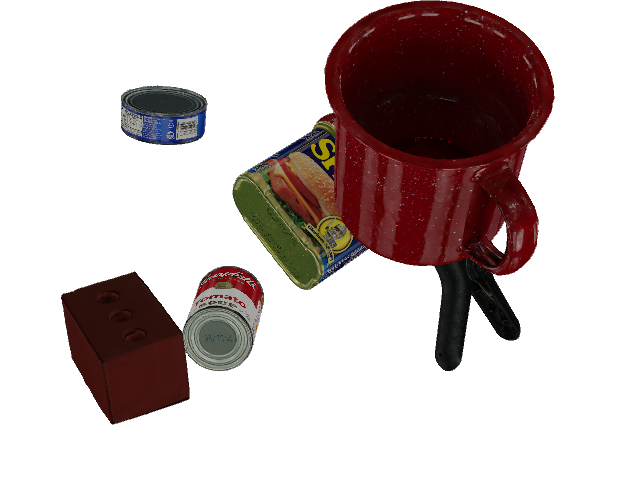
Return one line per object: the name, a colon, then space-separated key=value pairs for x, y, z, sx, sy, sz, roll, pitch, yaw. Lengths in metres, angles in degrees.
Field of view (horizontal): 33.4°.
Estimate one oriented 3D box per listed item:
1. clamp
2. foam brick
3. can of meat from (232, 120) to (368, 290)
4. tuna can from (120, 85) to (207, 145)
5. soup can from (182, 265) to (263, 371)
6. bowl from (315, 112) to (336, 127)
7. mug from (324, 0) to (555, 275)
clamp: x=0.127 y=0.032 z=0.970 sx=0.039 sy=0.171 sz=0.120 roll=-12 pitch=11 yaw=38
foam brick: x=-0.122 y=0.066 z=0.663 sx=0.052 sy=0.051 sz=0.078 roll=-18 pitch=37 yaw=-26
can of meat: x=-0.004 y=-0.025 z=0.791 sx=0.083 sy=0.102 sz=0.058 roll=-34 pitch=-10 yaw=-28
tuna can: x=-0.157 y=-0.126 z=1.069 sx=0.086 sy=0.034 sz=0.086 roll=5 pitch=26 yaw=-3
soup can: x=-0.093 y=0.074 z=1.027 sx=0.068 sy=0.068 sz=0.102 roll=0 pitch=20 yaw=3
bowl: x=0.070 y=-0.095 z=1.211 sx=0.162 sy=0.055 sz=0.162 roll=7 pitch=27 yaw=-4
mug: x=0.054 y=-0.034 z=0.458 sx=0.093 sy=0.117 sz=0.081 roll=-27 pitch=-30 yaw=-18
